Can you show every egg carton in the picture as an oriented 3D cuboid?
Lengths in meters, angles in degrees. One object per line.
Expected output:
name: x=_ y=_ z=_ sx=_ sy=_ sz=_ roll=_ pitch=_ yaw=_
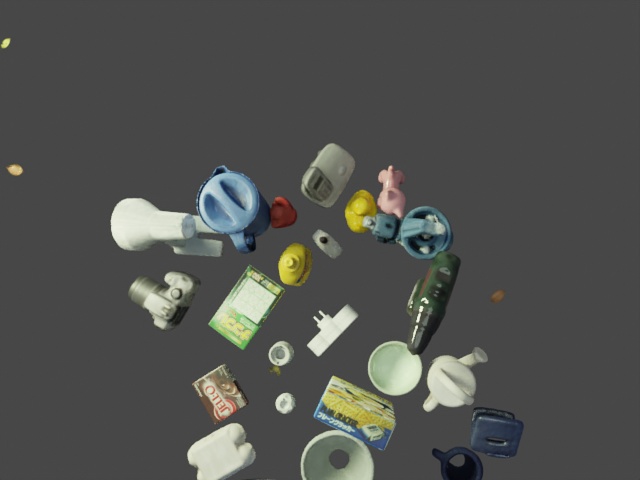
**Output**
egg carton: x=-0.231 y=0.503 z=1.344 sx=0.150 sy=0.069 sz=0.107 roll=-32 pitch=83 yaw=2

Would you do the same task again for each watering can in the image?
watering can: x=0.292 y=0.307 z=1.254 sx=0.101 sy=0.194 sz=0.173 roll=21 pitch=87 yaw=7

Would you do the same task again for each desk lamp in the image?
desk lamp: x=-0.345 y=-0.027 z=1.329 sx=0.203 sy=0.213 sz=0.118 roll=3 pitch=85 yaw=5

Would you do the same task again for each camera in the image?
camera: x=-0.382 y=0.130 z=1.375 sx=0.136 sy=0.101 sz=0.143 roll=29 pitch=88 yaw=7

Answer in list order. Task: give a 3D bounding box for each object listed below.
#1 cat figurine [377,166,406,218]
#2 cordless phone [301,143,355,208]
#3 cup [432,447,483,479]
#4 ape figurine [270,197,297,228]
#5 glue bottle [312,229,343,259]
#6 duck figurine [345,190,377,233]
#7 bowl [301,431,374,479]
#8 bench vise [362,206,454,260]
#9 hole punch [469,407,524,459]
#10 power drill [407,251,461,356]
cat figurine: x=0.168 y=-0.111 z=1.341 sx=0.067 sy=0.118 sz=0.128 roll=0 pitch=85 yaw=5
cordless phone: x=0.014 y=-0.159 z=1.325 sx=0.094 sy=0.185 sz=0.148 roll=28 pitch=88 yaw=7
cup: x=0.300 y=0.497 z=1.286 sx=0.117 sy=0.095 sz=0.092 roll=30 pitch=88 yaw=7
ape figurine: x=-0.095 y=-0.064 z=1.372 sx=0.076 sy=0.092 sz=0.078 roll=30 pitch=88 yaw=7
glue bottle: x=0.012 y=0.005 z=1.316 sx=0.078 sy=0.173 sz=0.037 roll=42 pitch=90 yaw=8
duck figurine: x=0.097 y=-0.071 z=1.359 sx=0.077 sy=0.086 sz=0.105 roll=9 pitch=86 yaw=6
bowl: x=0.043 y=0.516 z=1.316 sx=0.167 sy=0.075 sz=0.167 roll=0 pitch=85 yaw=5
bench vise: x=0.201 y=-0.013 z=1.278 sx=0.207 sy=0.220 sz=0.121 roll=-7 pitch=84 yaw=5
hole punch: x=0.396 y=0.438 z=1.285 sx=0.108 sy=0.091 sz=0.101 roll=7 pitch=85 yaw=6
power drill: x=0.242 y=0.139 z=1.266 sx=0.075 sy=0.208 sz=0.230 roll=21 pitch=87 yaw=7
